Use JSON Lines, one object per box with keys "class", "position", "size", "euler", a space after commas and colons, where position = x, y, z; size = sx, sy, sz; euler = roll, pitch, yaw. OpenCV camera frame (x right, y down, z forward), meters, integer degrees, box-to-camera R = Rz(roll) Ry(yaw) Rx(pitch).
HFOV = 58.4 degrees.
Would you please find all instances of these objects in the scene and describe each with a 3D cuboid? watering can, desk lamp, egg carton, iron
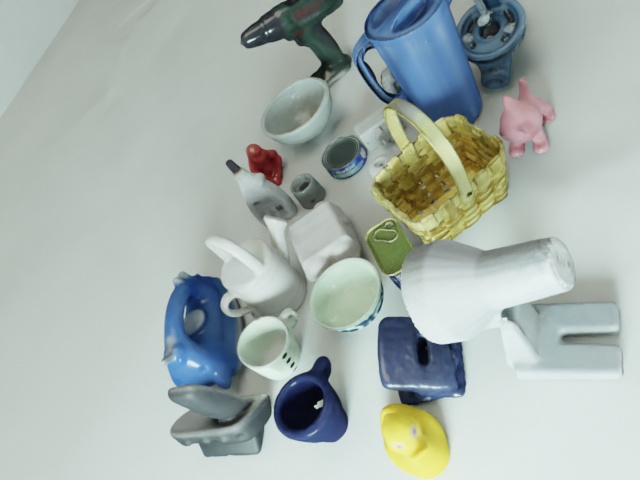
{"class": "watering can", "position": [-0.110, 0.040, 0.939], "size": [0.100, 0.195, 0.173], "euler": [-5, 55, 33]}
{"class": "desk lamp", "position": [0.223, 0.073, 0.662], "size": [0.202, 0.214, 0.118], "euler": [-8, 53, 31]}
{"class": "egg carton", "position": [0.009, 0.003, 0.973], "size": [0.107, 0.070, 0.150], "euler": [-35, 44, 8]}
{"class": "iron", "position": [-0.214, 0.137, 0.977], "size": [0.118, 0.142, 0.258], "euler": [-26, 46, 17]}

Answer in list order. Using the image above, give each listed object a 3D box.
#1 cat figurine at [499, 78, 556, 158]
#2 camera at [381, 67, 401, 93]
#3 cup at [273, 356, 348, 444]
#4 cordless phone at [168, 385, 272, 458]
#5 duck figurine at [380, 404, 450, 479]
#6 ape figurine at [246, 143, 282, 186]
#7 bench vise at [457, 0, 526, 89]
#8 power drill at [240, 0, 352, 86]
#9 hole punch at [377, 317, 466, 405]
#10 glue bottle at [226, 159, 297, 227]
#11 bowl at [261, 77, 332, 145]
{"class": "cat figurine", "position": [0.309, -0.189, 0.873], "size": [0.067, 0.118, 0.128], "euler": [-4, 56, 33]}
{"class": "camera", "position": [0.186, -0.352, 1.100], "size": [0.142, 0.101, 0.137], "euler": [-16, 50, 25]}
{"class": "cup", "position": [0.002, 0.227, 0.786], "size": [0.091, 0.095, 0.118], "euler": [3, 60, 37]}
{"class": "cordless phone", "position": [-0.172, 0.245, 0.831], "size": [0.147, 0.186, 0.094], "euler": [-18, 49, 24]}
{"class": "duck figurine", "position": [0.105, 0.240, 0.710], "size": [0.077, 0.086, 0.104], "euler": [-44, 44, -1]}
{"class": "ape figurine", "position": [-0.119, -0.160, 1.175], "size": [0.075, 0.092, 0.078], "euler": [29, 77, 45]}
{"class": "bench vise", "position": [0.279, -0.398, 0.983], "size": [0.121, 0.220, 0.207], "euler": [-18, 49, 23]}
{"class": "power drill", "position": [-0.030, -0.428, 1.235], "size": [0.229, 0.209, 0.075], "euler": [-40, 44, 3]}
{"class": "hole punch", "position": [0.134, 0.151, 0.754], "size": [0.101, 0.091, 0.108], "euler": [-18, 49, 24]}
{"class": "glue bottle", "position": [-0.118, -0.093, 1.063], "size": [0.078, 0.174, 0.037], "euler": [-21, 48, 21]}
{"class": "bowl", "position": [-0.037, -0.257, 1.205], "size": [0.167, 0.075, 0.167], "euler": [-19, 48, 23]}
